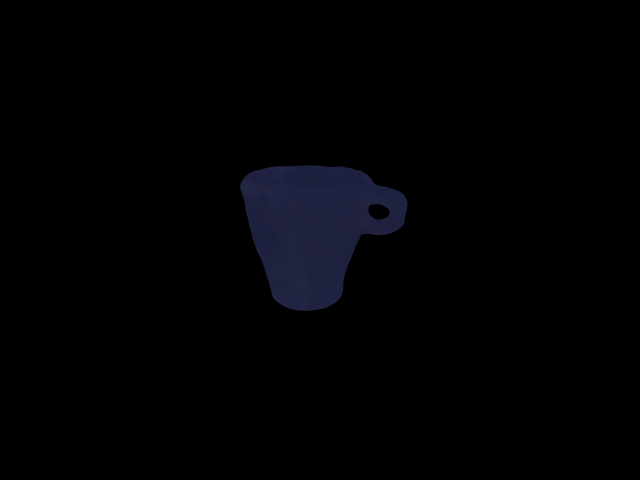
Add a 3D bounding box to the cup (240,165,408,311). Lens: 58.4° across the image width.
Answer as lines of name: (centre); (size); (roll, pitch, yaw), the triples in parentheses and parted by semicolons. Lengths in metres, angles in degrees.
cup: (0.004, 0.001, 0.400); (0.117, 0.095, 0.092); (8, 19, 25)
